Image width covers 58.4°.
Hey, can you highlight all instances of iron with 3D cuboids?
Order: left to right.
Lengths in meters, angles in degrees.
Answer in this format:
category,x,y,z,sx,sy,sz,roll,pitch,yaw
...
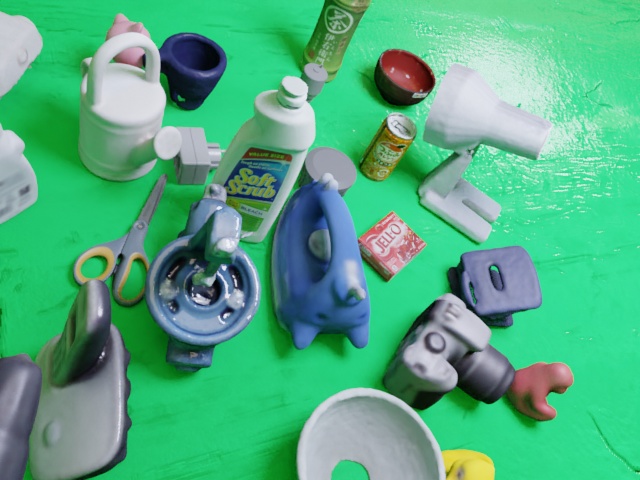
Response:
category,x,y,z,sx,sy,sz,roll,pitch,yaw
iron,0.007,0.003,0.725,0.119,0.141,0.258,3,57,-22

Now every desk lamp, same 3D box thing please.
category,x,y,z,sx,sy,sz,roll,pitch,yaw
desk lamp,0.234,-0.135,0.872,0.203,0.213,0.118,35,51,3

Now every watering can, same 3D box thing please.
category,x,y,z,sx,sy,sz,roll,pitch,yaw
watering can,-0.235,-0.165,0.701,0.173,0.194,0.101,30,51,-1

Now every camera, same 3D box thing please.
category,x,y,z,sx,sy,sz,roll,pitch,yaw
camera,0.174,0.152,0.722,0.137,0.100,0.143,37,51,4

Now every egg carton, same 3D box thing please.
category,x,y,z,sx,sy,sz,roll,pitch,yaw
egg carton,-0.437,-0.244,0.748,0.107,0.069,0.150,18,52,-11

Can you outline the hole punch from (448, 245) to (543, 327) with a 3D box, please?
category,x,y,z,sx,sy,sz,roll,pitch,yaw
hole punch,0.249,0.066,0.819,0.101,0.091,0.108,6,56,-20

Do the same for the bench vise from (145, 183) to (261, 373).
category,x,y,z,sx,sy,sz,roll,pitch,yaw
bench vise,-0.128,0.011,0.611,0.122,0.219,0.207,-6,60,-26

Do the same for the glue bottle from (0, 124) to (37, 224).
category,x,y,z,sx,sy,sz,roll,pitch,yaw
glue bottle,-0.346,-0.083,0.611,0.037,0.173,0.078,41,51,7

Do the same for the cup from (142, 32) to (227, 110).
category,x,y,z,sx,sy,sz,roll,pitch,yaw
cup,-0.200,-0.236,0.829,0.118,0.095,0.091,-10,62,-29

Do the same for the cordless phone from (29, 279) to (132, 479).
category,x,y,z,sx,sy,sz,roll,pitch,yaw
cordless phone,-0.214,0.129,0.515,0.094,0.185,0.147,-2,58,-24

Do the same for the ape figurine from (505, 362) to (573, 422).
category,x,y,z,sx,sy,sz,roll,pitch,yaw
ape figurine,0.295,0.191,0.753,0.076,0.092,0.078,32,51,1

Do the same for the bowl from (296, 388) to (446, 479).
category,x,y,z,sx,sy,sz,roll,pitch,yaw
bowl,0.044,0.251,0.614,0.168,0.074,0.167,12,54,-16

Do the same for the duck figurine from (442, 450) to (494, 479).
category,x,y,z,sx,sy,sz,roll,pitch,yaw
duck figurine,0.164,0.271,0.645,0.105,0.086,0.077,-19,67,-32

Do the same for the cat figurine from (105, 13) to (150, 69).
category,x,y,z,sx,sy,sz,roll,pitch,yaw
cat figurine,-0.267,-0.246,0.792,0.067,0.117,0.127,9,55,-17

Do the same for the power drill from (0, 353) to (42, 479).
category,x,y,z,sx,sy,sz,roll,pitch,yaw
power drill,-0.261,0.221,0.417,0.076,0.208,0.229,17,52,-11
